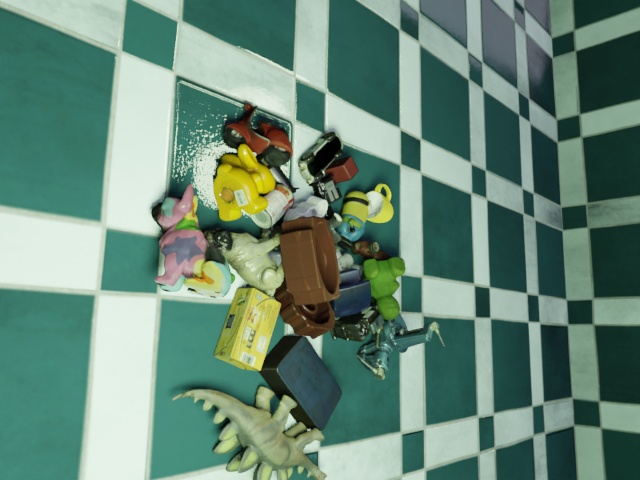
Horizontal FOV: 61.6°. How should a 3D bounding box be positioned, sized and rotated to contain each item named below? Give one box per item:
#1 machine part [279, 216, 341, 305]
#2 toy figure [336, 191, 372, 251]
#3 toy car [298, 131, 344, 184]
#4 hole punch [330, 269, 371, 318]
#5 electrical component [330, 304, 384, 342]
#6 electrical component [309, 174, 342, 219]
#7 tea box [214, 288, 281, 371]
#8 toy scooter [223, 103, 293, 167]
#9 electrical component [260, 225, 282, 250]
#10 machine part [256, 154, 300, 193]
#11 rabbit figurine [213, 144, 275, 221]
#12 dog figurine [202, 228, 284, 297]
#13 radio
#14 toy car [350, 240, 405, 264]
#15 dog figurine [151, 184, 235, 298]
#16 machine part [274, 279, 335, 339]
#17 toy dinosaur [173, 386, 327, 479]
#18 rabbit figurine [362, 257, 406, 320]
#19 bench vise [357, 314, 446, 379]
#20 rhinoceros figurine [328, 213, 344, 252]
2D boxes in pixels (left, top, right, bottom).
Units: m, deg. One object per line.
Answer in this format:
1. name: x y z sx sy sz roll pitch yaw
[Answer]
1. machine part: -0.022 0.049 1.270 0.201 0.087 0.201 5 76 -75
2. toy figure: 0.094 -0.061 1.553 0.089 0.082 0.180 46 56 -32
3. toy car: 0.003 -0.233 1.502 0.202 0.056 0.073 -51 125 -37
4. hole punch: 0.078 0.150 1.439 0.142 0.092 0.115 -15 108 -15
5. electrical component: 0.106 0.226 1.483 0.115 0.134 0.058 -38 114 -42
6. electrical component: 0.022 -0.117 1.509 0.075 0.048 0.119 -29 103 -44
7. tea box: -0.166 0.206 1.245 0.098 0.068 0.169 38 57 -36
8. toy scooter: -0.146 -0.266 1.323 0.184 0.075 0.135 18 58 -26
9. electrical component: -0.114 -0.006 1.367 0.094 0.021 0.063 4 81 -47
10. machine part: -0.110 -0.172 1.383 0.138 0.039 0.084 50 43 -21
11. rabbit figurine: -0.176 -0.138 1.273 0.173 0.122 0.162 -32 96 -54
12. dog figurine: -0.185 0.055 1.241 0.190 0.121 0.172 -6 82 -34
13. radio: -0.043 0.356 1.351 0.131 0.073 0.229 -51 121 -39
14. toy car: 0.175 0.054 1.615 0.202 0.089 0.053 32 62 -41
15. dog figurine: -0.261 0.001 1.115 0.192 0.108 0.219 7 76 0
16. machine part: -0.040 0.163 1.349 0.179 0.056 0.179 39 30 -28
17. toy dinosaur: -0.135 0.441 1.221 0.470 0.105 0.198 50 55 -24
18. rabbit figurine: 0.174 0.153 1.549 0.121 0.159 0.170 -1 64 -19
19. bench vise: 0.226 0.289 1.539 0.128 0.241 0.224 58 32 -19
20. rhinoceros figurine: -0.003 -0.004 1.453 0.190 0.073 0.112 -35 96 -39
